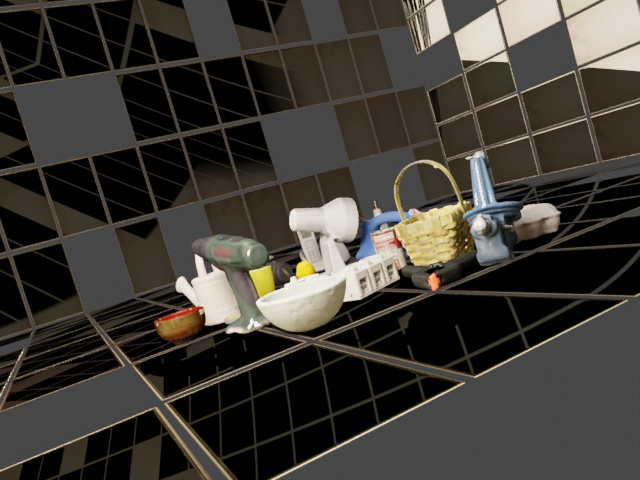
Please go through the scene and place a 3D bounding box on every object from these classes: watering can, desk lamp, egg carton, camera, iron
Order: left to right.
[{"bbox_3d":[-0.271,0.106,1.407,0.173,0.194,0.101,-17,4,-4],"label":"watering can"},{"bbox_3d":[-0.159,0.101,1.726,0.143,0.101,0.136,-20,5,-42],"label":"camera"},{"bbox_3d":[0.014,0.005,1.511,0.204,0.213,0.117,-18,4,-21],"label":"desk lamp"},{"bbox_3d":[0.214,-0.018,1.543,0.257,0.141,0.119,-14,5,36],"label":"iron"},{"bbox_3d":[0.461,-0.037,1.300,0.150,0.069,0.107,-17,4,-9],"label":"egg carton"}]

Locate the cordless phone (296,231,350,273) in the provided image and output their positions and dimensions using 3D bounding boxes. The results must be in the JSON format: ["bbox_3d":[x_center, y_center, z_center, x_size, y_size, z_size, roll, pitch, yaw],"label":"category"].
[{"bbox_3d":[0.001,0.007,1.771,0.148,0.185,0.094,-18,4,-20],"label":"cordless phone"}]

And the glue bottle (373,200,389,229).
[{"bbox_3d":[0.183,-0.035,1.688,0.037,0.173,0.078,-17,4,-7],"label":"glue bottle"}]

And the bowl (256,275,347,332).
[{"bbox_3d":[-0.025,0.121,1.025,0.167,0.075,0.167,-16,4,1],"label":"bowl"}]

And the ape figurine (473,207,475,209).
[{"bbox_3d":[0.401,-0.039,1.424,0.077,0.092,0.076,-16,4,8],"label":"ape figurine"}]

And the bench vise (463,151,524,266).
[{"bbox_3d":[0.343,-0.070,1.135,0.121,0.220,0.208,-16,4,11],"label":"bench vise"}]

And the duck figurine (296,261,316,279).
[{"bbox_3d":[-0.028,0.093,1.371,0.078,0.086,0.104,-17,4,-16],"label":"duck figurine"}]

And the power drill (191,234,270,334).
[{"bbox_3d":[-0.178,0.085,1.190,0.076,0.208,0.228,-20,5,-43],"label":"power drill"}]

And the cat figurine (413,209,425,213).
[{"bbox_3d":[0.288,-0.035,1.660,0.067,0.118,0.127,-19,4,-34],"label":"cat figurine"}]

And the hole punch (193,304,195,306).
[{"bbox_3d":[-0.285,0.155,1.544,0.101,0.091,0.108,-20,5,-41],"label":"hole punch"}]
